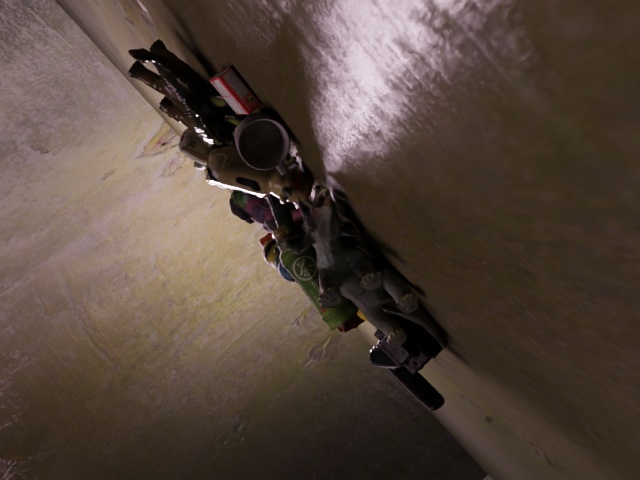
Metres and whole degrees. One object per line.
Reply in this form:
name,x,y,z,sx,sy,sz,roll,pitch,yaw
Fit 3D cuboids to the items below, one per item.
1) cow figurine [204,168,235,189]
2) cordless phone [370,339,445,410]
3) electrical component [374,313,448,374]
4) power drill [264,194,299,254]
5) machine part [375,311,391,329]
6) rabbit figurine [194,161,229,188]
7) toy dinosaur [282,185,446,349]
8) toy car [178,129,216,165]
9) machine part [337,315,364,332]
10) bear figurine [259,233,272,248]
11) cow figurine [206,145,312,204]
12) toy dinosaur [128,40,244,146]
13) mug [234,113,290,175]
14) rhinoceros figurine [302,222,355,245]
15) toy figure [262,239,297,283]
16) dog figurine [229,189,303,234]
cow figurine,-0.201,-0.153,1.186,0.098,0.068,0.167,23,-172,-16
cordless phone,0.211,0.266,1.135,0.184,0.146,0.088,44,128,31
electrical component,0.176,0.198,1.064,0.115,0.058,0.134,42,-153,21
power drill,-0.093,-0.073,1.132,0.207,0.086,0.232,63,-178,13
machine part,0.157,0.178,1.224,0.079,0.079,0.243,43,173,30
rabbit figurine,-0.244,-0.193,1.441,0.159,0.121,0.170,27,161,-4
toy dinosaur,0.078,0.068,0.977,0.404,0.131,0.192,43,-165,-38
toy car,-0.243,-0.203,1.287,0.201,0.073,0.056,22,179,-39
machine part,0.037,0.106,1.312,0.202,0.087,0.200,45,158,45
bear figurine,-0.102,0.044,1.852,0.196,0.132,0.120,53,177,0
cow figurine,-0.107,-0.118,0.964,0.195,0.085,0.127,17,177,-9
toy dinosaur,-0.224,-0.246,1.063,0.199,0.105,0.471,41,-178,17
mug,-0.090,-0.159,0.870,0.109,0.081,0.107,45,-174,-29
rhinoceros figurine,0.027,0.004,1.098,0.112,0.073,0.190,55,180,30
toy figure,-0.074,0.045,1.248,0.089,0.082,0.180,43,178,-25
dog figurine,-0.112,-0.067,1.322,0.191,0.108,0.219,28,179,-29
